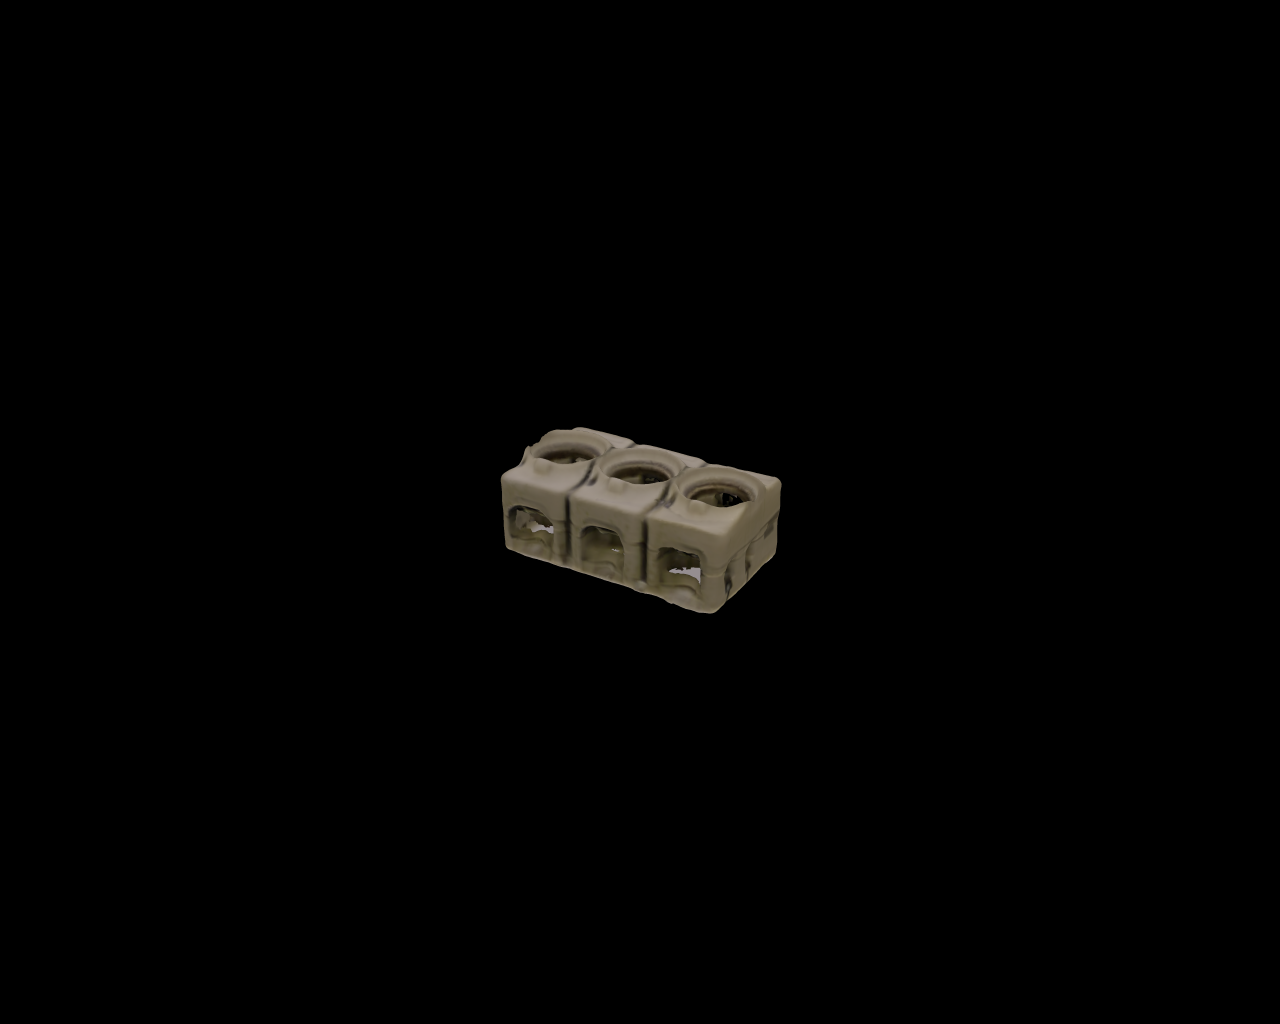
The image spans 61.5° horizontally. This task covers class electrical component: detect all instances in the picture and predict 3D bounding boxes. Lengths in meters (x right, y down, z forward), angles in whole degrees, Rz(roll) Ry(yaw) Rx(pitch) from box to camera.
[{"bbox_3d":[0.001,-0.003,0.650,0.150,0.061,0.090,16,32,27],"label":"electrical component"}]
